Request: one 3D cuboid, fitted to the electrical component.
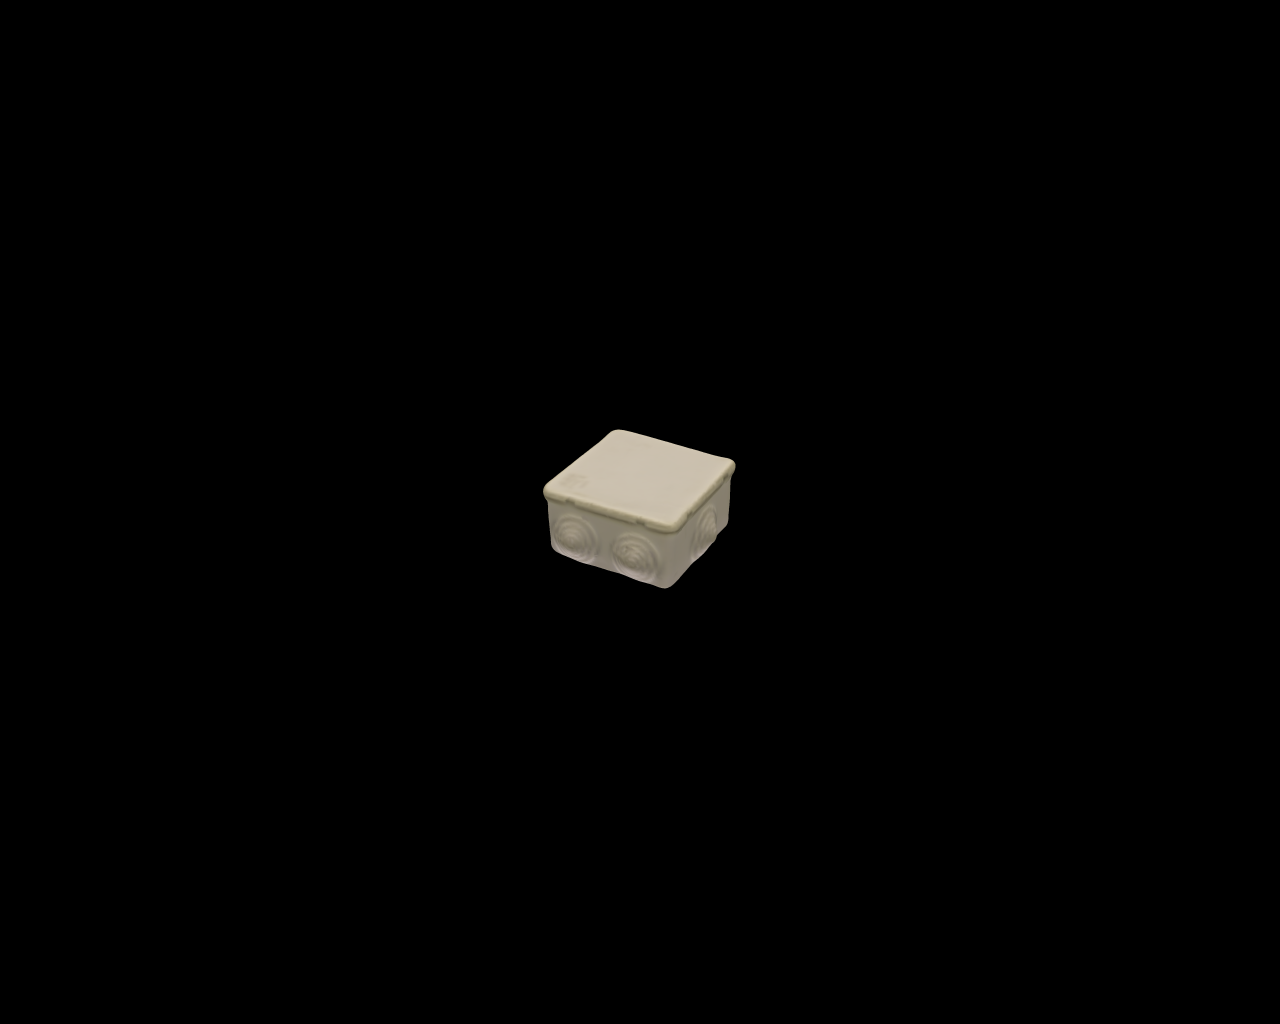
[{"bbox_3d":[0.001,-0.003,0.650,0.100,0.048,0.100,17,36,24],"label":"electrical component"}]
